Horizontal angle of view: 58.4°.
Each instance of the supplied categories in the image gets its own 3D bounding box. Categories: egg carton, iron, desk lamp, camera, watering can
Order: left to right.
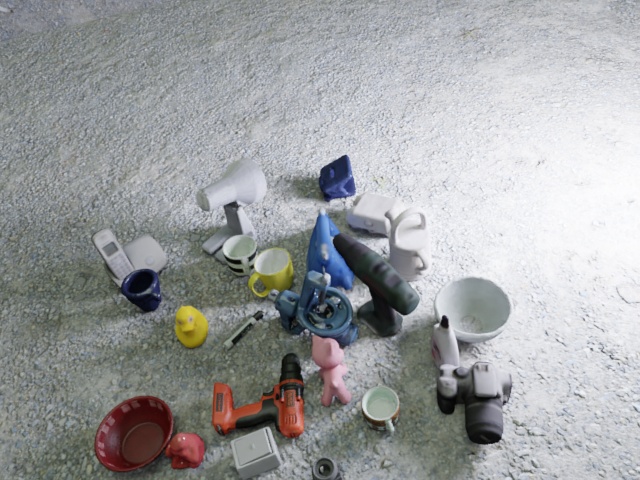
[{"bbox_3d":[-0.229,-0.082,1.486,0.117,0.214,0.203,27,58,32],"label":"desk lamp"},{"bbox_3d":[0.013,0.005,1.406,0.118,0.142,0.258,-9,46,3],"label":"iron"},{"bbox_3d":[0.146,-0.065,1.495,0.150,0.069,0.107,15,52,23],"label":"egg carton"},{"bbox_3d":[0.203,-0.005,1.341,0.101,0.194,0.172,-40,52,-24],"label":"watering can"},{"bbox_3d":[0.294,0.309,1.092,0.143,0.101,0.137,0,47,11],"label":"camera"}]

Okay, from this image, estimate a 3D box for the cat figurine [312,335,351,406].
[{"bbox_3d":[0.020,0.260,1.180,0.067,0.118,0.127,-12,46,1],"label":"cat figurine"}]

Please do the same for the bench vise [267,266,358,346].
[{"bbox_3d":[-0.027,0.141,1.231,0.207,0.220,0.121,1,47,12],"label":"bench vise"}]

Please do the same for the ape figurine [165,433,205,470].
[{"bbox_3d":[-0.266,0.406,1.117,0.077,0.092,0.076,29,58,32],"label":"ape figurine"}]

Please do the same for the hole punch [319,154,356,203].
[{"bbox_3d":[0.045,-0.174,1.603,0.101,0.091,0.108,-10,46,2],"label":"hole punch"}]

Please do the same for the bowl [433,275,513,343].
[{"bbox_3d":[0.330,0.162,1.241,0.167,0.075,0.167,-6,46,6],"label":"bowl"}]

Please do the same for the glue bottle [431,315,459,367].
[{"bbox_3d":[0.250,0.203,1.150,0.037,0.173,0.078,-21,47,-8],"label":"glue bottle"}]

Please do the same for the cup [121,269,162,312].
[{"bbox_3d":[-0.417,0.136,1.400,0.117,0.095,0.092,24,56,30],"label":"cup"}]

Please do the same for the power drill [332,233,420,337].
[{"bbox_3d":[0.118,0.107,1.242,0.076,0.209,0.228,-38,51,-22],"label":"power drill"}]

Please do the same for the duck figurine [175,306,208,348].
[{"bbox_3d":[-0.308,0.189,1.335,0.077,0.086,0.104,-17,46,-4],"label":"duck figurine"}]

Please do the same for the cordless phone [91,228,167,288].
[{"bbox_3d":[-0.486,0.027,1.453,0.093,0.185,0.148,31,59,33],"label":"cordless phone"}]
